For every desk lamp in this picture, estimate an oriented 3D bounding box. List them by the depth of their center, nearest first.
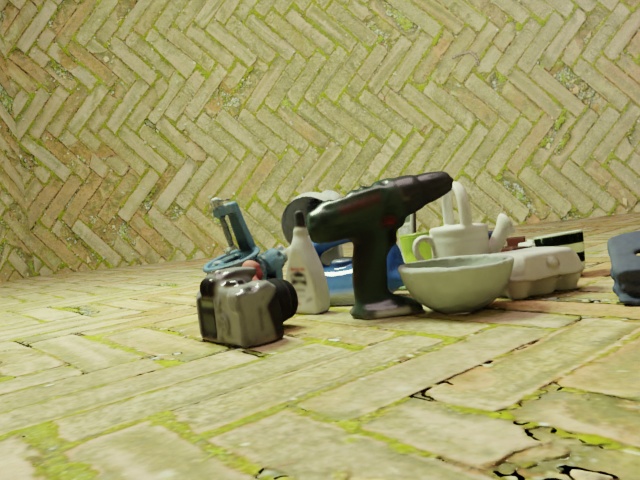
[{"bbox_3d":[0.011,0.004,1.169,0.117,0.213,0.204,-6,3,17],"label":"desk lamp"}]

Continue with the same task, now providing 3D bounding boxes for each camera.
[{"bbox_3d":[-0.093,0.086,0.820,0.137,0.101,0.142,-8,3,-38],"label":"camera"}]

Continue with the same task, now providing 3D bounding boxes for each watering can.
[{"bbox_3d":[0.248,-0.006,0.997,0.173,0.194,0.100,-8,3,-27],"label":"watering can"}]

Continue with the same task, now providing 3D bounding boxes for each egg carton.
[{"bbox_3d":[0.337,0.051,0.915,0.151,0.069,0.107,-7,3,-22],"label":"egg carton"}]

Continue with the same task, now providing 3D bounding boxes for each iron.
[{"bbox_3d":[0.037,0.043,1.044,0.257,0.141,0.119,-6,3,18],"label":"iron"}]

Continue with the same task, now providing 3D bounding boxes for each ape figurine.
[{"bbox_3d":[-0.126,0.084,1.085,0.076,0.092,0.077,-8,3,-38],"label":"ape figurine"}]

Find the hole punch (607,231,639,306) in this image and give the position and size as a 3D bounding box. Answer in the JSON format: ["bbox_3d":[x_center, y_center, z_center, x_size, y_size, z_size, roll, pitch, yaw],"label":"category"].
[{"bbox_3d":[0.444,0.034,0.757,0.108,0.091,0.101,-5,3,21],"label":"hole punch"}]

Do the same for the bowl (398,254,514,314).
[{"bbox_3d":[0.199,0.066,0.835,0.167,0.075,0.167,-6,2,1],"label":"bowl"}]

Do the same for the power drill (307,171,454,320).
[{"bbox_3d":[0.099,0.009,0.873,0.229,0.208,0.075,-6,3,-4],"label":"power drill"}]

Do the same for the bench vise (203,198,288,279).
[{"bbox_3d":[-0.162,0.020,1.185,0.121,0.220,0.208,-5,3,30],"label":"bench vise"}]

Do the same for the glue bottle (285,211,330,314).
[{"bbox_3d":[-0.028,0.037,0.963,0.077,0.173,0.037,-4,3,38],"label":"glue bottle"}]

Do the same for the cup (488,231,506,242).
[{"bbox_3d":[0.320,0.032,1.119,0.118,0.095,0.091,-8,3,-28],"label":"cup"}]

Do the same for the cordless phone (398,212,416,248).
[{"bbox_3d":[0.262,-0.023,1.502,0.147,0.185,0.094,-4,3,42],"label":"cordless phone"}]
